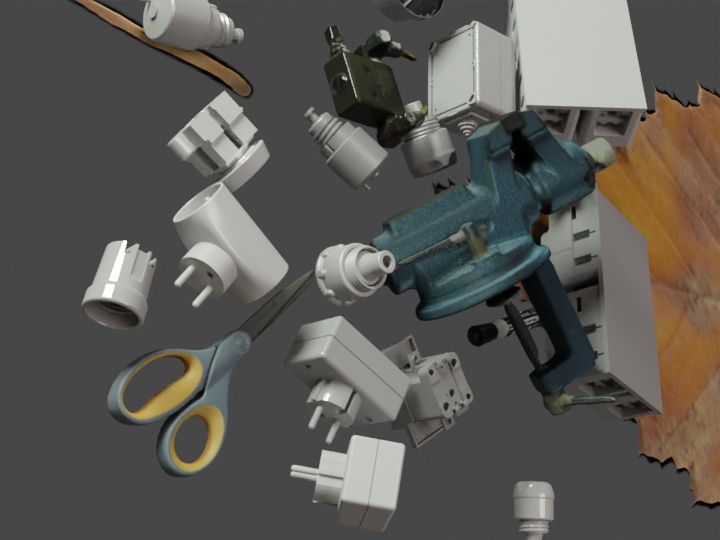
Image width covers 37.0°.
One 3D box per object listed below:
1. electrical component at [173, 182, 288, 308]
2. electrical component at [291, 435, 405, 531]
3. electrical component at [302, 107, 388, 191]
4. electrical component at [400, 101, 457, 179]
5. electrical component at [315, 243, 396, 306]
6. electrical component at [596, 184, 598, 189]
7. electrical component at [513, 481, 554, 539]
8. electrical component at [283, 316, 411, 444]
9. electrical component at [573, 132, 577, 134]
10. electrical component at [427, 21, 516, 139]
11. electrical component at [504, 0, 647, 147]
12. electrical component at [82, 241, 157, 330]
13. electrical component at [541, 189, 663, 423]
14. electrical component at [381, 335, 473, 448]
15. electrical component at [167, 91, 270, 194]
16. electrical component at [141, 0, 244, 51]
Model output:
[{"bbox_3d":[-0.099,-0.007,0.745,0.077,0.044,0.079,52,49,-19],"label":"electrical component"},{"bbox_3d":[-0.012,0.150,0.768,0.076,0.083,0.047,11,66,0],"label":"electrical component"},{"bbox_3d":[-0.013,-0.098,0.854,0.078,0.040,0.040,43,51,-4],"label":"electrical component"},{"bbox_3d":[0.054,-0.112,0.918,0.043,0.043,0.062,-24,94,-44],"label":"electrical component"},{"bbox_3d":[0.000,0.000,0.822,0.048,0.062,0.048,13,70,-40],"label":"electrical component"},{"bbox_3d":[0.182,-0.089,1.015,0.081,0.064,0.042,-3,81,-43],"label":"electrical component"},{"bbox_3d":[0.149,0.213,0.921,0.035,0.035,0.061,15,71,-40],"label":"electrical component"},{"bbox_3d":[-0.016,0.091,0.793,0.083,0.047,0.075,44,53,-26],"label":"electrical component"},{"bbox_3d":[0.191,-0.154,1.053,0.055,0.047,0.055,14,69,-40],"label":"electrical component"},{"bbox_3d":[0.102,-0.161,0.962,0.061,0.062,0.096,15,68,-39],"label":"electrical component"},{"bbox_3d":[0.196,-0.201,1.007,0.105,0.060,0.186,2,56,-2],"label":"electrical component"},{"bbox_3d":[-0.154,0.010,0.694,0.040,0.040,0.046,33,52,-32],"label":"electrical component"},{"bbox_3d":[0.222,0.035,0.997,0.105,0.060,0.186,35,48,-42],"label":"electrical component"},{"bbox_3d":[0.050,0.093,0.842,0.042,0.064,0.081,-28,97,-45],"label":"electrical component"},{"bbox_3d":[-0.098,-0.088,0.768,0.055,0.048,0.066,47,51,-14],"label":"electrical component"},{"bbox_3d":[-0.119,-0.178,0.776,0.078,0.040,0.040,8,73,-42],"label":"electrical component"}]
